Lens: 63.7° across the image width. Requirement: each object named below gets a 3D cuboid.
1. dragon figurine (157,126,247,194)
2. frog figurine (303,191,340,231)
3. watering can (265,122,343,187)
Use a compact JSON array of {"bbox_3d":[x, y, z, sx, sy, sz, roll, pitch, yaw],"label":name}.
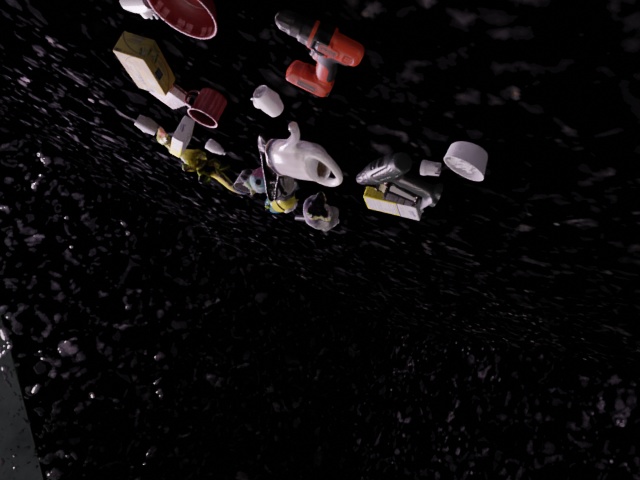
[{"bbox_3d":[-0.474,-0.304,2.001,0.246,0.122,0.404,34,176,39],"label":"dragon figurine"},{"bbox_3d":[0.006,-0.096,1.912,0.139,0.122,0.158,54,-178,16],"label":"frog figurine"},{"bbox_3d":[-0.065,-0.250,1.482,0.225,0.105,0.342,14,164,33],"label":"watering can"}]
